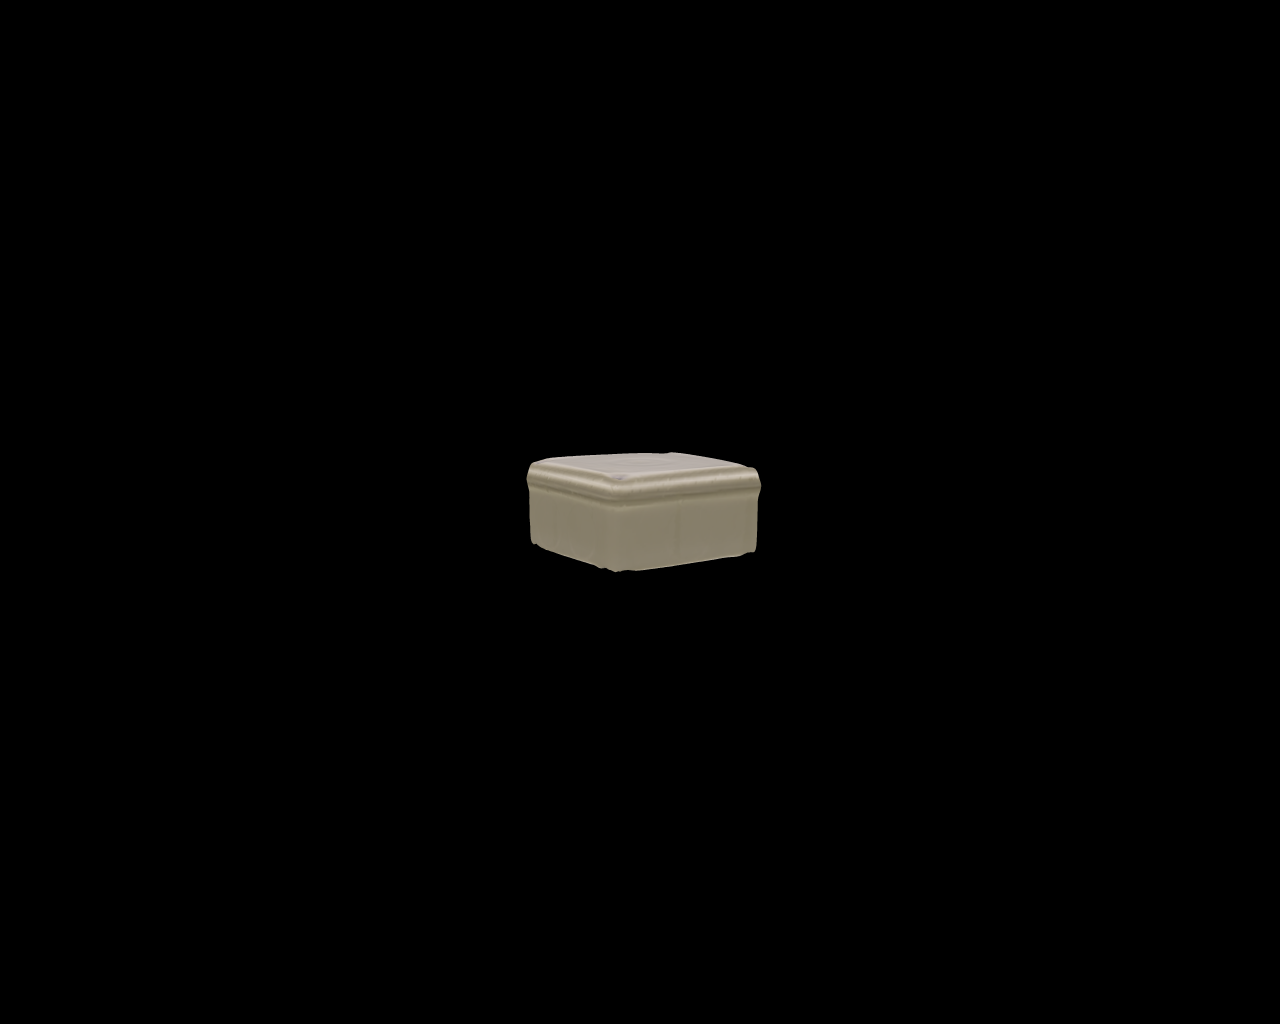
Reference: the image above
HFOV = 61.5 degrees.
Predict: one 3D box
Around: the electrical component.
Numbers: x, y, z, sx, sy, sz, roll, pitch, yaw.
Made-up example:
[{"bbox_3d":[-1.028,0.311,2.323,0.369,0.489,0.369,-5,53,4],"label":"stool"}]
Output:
[{"bbox_3d":[0.001,-0.003,0.650,0.109,0.056,0.109,-6,11,-32],"label":"electrical component"}]
